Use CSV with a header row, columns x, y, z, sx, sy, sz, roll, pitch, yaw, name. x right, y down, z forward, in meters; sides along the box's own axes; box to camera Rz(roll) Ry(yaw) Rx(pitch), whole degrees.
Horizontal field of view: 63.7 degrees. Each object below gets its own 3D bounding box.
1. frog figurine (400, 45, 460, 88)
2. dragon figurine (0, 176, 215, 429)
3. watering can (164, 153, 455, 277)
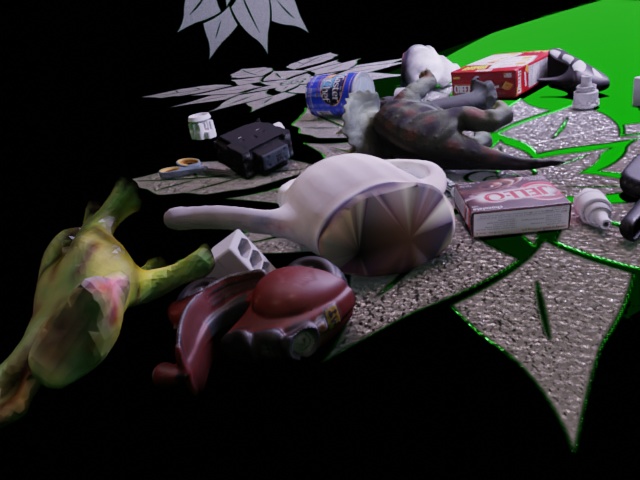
x,y,z,sx,sy,sz,roll,pitch,yaw,name
0.293,-0.447,1.356,0.159,0.140,0.120,5,-30,11,frog figurine
-0.248,0.072,0.465,0.406,0.121,0.248,-21,24,45,dragon figurine
0.002,-0.030,0.594,0.349,0.102,0.228,-16,26,-14,watering can
